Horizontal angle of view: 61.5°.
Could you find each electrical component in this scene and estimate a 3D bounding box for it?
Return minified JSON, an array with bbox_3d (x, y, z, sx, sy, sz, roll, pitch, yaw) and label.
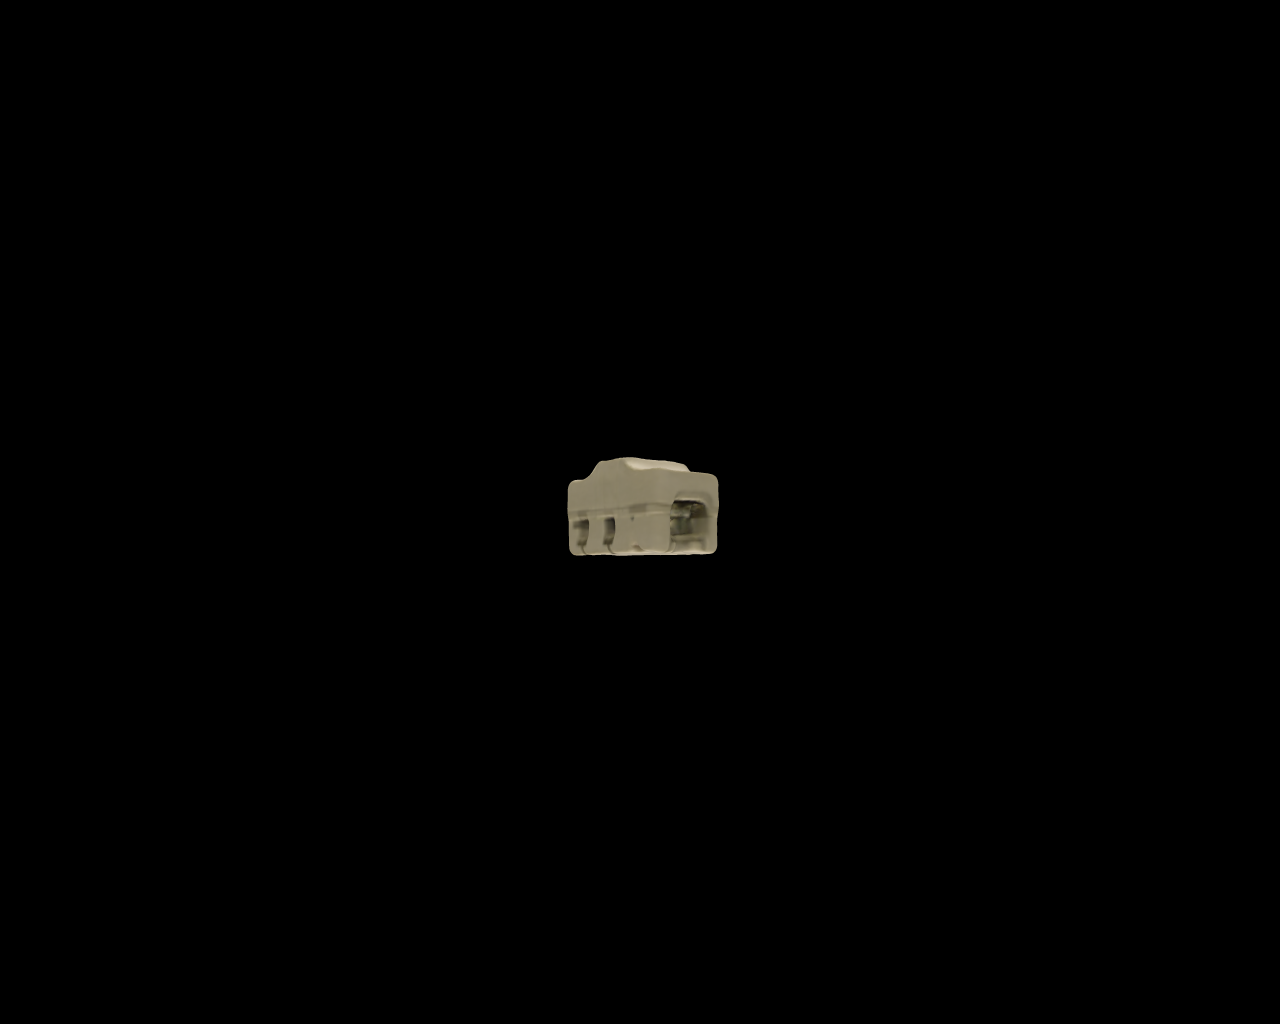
[{"bbox_3d":[0.001,-0.003,0.650,0.050,0.055,0.089,4,-6,-39],"label":"electrical component"}]
